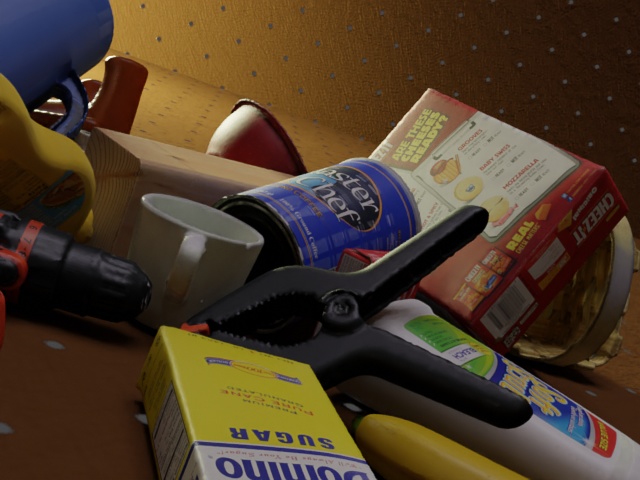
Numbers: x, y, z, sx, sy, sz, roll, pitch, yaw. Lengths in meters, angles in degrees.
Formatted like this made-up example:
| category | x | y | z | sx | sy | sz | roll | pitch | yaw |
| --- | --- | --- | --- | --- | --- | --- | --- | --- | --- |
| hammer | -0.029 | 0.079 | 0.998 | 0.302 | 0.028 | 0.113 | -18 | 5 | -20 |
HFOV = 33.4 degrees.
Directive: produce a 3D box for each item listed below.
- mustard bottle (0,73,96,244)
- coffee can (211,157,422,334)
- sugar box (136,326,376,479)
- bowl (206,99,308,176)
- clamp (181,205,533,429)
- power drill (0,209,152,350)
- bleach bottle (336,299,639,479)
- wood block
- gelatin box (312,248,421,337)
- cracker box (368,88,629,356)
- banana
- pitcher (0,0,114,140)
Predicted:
| category | x | y | z | sx | sy | sz | roll | pitch | yaw |
| --- | --- | --- | --- | --- | --- | --- | --- | --- | --- |
| mustard bottle | -0.207 | -0.040 | 0.720 | 0.058 | 0.096 | 0.191 | 60 | 4 | 29 |
| coffee can | -0.005 | 0.001 | 0.799 | 0.103 | 0.103 | 0.140 | 27 | 31 | 33 |
| sugar box | -0.030 | 0.100 | 0.507 | 0.093 | 0.048 | 0.176 | 17 | 10 | -20 |
| bowl | -0.067 | -0.051 | 1.031 | 0.055 | 0.162 | 0.162 | -26 | 34 | -23 |
| clamp | 0.021 | 0.058 | 0.648 | 0.210 | 0.036 | 0.164 | -12 | 47 | -2 |
| power drill | -0.188 | 0.023 | 0.578 | 0.184 | 0.057 | 0.187 | 15 | 8 | -6 |
| bleach bottle | 0.135 | 0.122 | 0.668 | 0.251 | 0.068 | 0.102 | 28 | 15 | 27 |
| wood block | -0.092 | -0.019 | 0.877 | 0.205 | 0.090 | 0.091 | 12 | 14 | -40 |
| gelatin box | 0.034 | 0.051 | 0.756 | 0.030 | 0.089 | 0.073 | 26 | 12 | 34 |
| cracker box | 0.123 | -0.020 | 0.904 | 0.214 | 0.164 | 0.072 | 34 | -9 | 47 |
| banana | 0.095 | 0.137 | 0.579 | 0.198 | 0.037 | 0.069 | 25 | 11 | 22 |
| pitcher | -0.262 | -0.141 | 0.852 | 0.145 | 0.149 | 0.242 | -5 | 25 | 28 |
